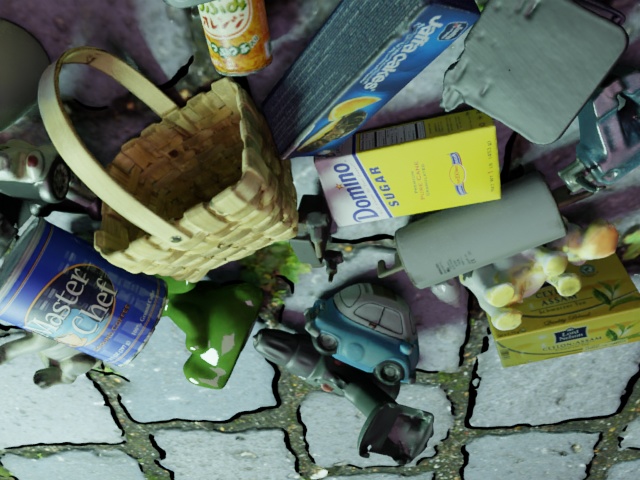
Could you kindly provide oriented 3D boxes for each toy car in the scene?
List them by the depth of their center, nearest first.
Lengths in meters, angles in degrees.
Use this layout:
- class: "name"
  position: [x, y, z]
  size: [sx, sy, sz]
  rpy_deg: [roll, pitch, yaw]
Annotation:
- class: "toy car"
  position: [-0.255, -0.054, 0.501]
  size: [0.074, 0.056, 0.201]
  rpy_deg: [3, 174, -4]
- class: "toy car"
  position: [0.065, 0.107, 0.691]
  size: [0.162, 0.109, 0.103]
  rpy_deg: [26, 103, -7]

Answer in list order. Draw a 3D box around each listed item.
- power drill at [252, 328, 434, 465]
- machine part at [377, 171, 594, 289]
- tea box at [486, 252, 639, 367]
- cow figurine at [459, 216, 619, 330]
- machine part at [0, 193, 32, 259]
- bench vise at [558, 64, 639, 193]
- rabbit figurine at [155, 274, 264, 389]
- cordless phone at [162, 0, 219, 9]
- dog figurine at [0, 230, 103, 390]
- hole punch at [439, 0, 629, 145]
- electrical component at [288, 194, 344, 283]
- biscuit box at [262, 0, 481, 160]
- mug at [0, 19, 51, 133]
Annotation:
- class: "power drill"
  position: [0.035, 0.197, 0.705]
  size: [0.232, 0.207, 0.086]
  rpy_deg: [26, 88, -30]
- class: "machine part"
  position: [0.173, -0.008, 0.591]
  size: [0.243, 0.079, 0.079]
  rpy_deg: [-23, 128, 19]
- class: "tea box"
  position: [0.294, 0.086, 0.662]
  size: [0.170, 0.098, 0.068]
  rpy_deg: [-18, 130, 13]
- class: "cow figurine"
  position: [0.249, 0.022, 0.621]
  size: [0.167, 0.098, 0.068]
  rpy_deg: [-31, 121, 2]
- class: "machine part"
  position: [-0.323, -0.034, 0.537]
  size: [0.039, 0.139, 0.084]
  rpy_deg: [-32, 127, -8]
- class: "bench vise"
  position: [0.351, -0.077, 0.489]
  size: [0.223, 0.129, 0.240]
  rpy_deg: [-41, 103, 9]
- class: "rabbit figurine"
  position: [-0.163, 0.079, 0.651]
  size: [0.170, 0.121, 0.159]
  rpy_deg: [23, 126, 0]
- class: "cordless phone"
  position: [-0.029, -0.219, 0.335]
  size: [0.184, 0.088, 0.146]
  rpy_deg: [-23, 171, -5]
- class: "dog figurine"
  position: [-0.292, 0.085, 0.670]
  size: [0.190, 0.121, 0.172]
  rpy_deg: [-35, 150, 10]
- class: "hole punch"
  position: [0.186, -0.161, 0.463]
  size: [0.116, 0.092, 0.142]
  rpy_deg: [35, 132, 9]
- class: "electrical component"
  position: [-0.001, -0.003, 0.585]
  size: [0.045, 0.078, 0.102]
  rpy_deg: [7, 144, 20]
- class: "biscuit box"
  position: [0.030, -0.141, 0.435]
  size: [0.059, 0.063, 0.202]
  rpy_deg: [-9, 163, -38]
- class: "mug"
  position: [-0.301, -0.138, 0.458]
  size: [0.109, 0.107, 0.081]
  rpy_deg: [26, 125, -24]
